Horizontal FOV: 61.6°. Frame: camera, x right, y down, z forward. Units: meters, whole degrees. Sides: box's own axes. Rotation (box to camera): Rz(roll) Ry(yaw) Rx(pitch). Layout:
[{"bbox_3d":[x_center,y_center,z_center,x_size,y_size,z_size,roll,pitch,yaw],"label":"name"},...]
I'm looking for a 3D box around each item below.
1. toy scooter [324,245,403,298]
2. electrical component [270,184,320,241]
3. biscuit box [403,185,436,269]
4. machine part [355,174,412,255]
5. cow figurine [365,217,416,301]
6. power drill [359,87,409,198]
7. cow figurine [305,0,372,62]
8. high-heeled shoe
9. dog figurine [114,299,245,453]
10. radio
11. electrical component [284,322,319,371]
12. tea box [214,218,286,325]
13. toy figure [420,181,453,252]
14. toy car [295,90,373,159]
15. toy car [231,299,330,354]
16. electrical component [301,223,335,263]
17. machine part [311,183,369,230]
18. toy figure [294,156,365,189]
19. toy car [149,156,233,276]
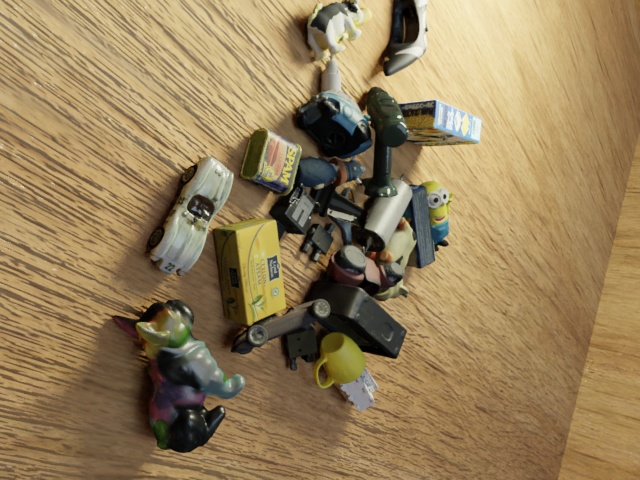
[{"bbox_3d":[0.078,0.085,1.159,0.184,0.135,0.075,18,43,-30],"label":"toy scooter"},{"bbox_3d":[-0.057,-0.043,1.030,0.074,0.048,0.119,50,58,-38],"label":"electrical component"},{"bbox_3d":[0.236,-0.035,1.336,0.063,0.059,0.202,-22,112,-33],"label":"biscuit box"},{"bbox_3d":[0.145,-0.057,1.217,0.079,0.079,0.243,56,50,-36],"label":"machine part"},{"bbox_3d":[0.170,0.054,1.268,0.127,0.086,0.195,39,66,-36],"label":"cow figurine"},{"bbox_3d":[0.133,-0.206,1.150,0.086,0.232,0.207,4,116,-9],"label":"power drill"},{"bbox_3d":[0.034,-0.437,1.067,0.167,0.068,0.098,-52,123,-31],"label":"cow figurine"},{"bbox_3d":[0.184,-0.489,1.214,0.145,0.086,0.249,57,51,-32],"label":"high-heeled shoe"},{"bbox_3d":[-0.236,0.202,0.828,0.219,0.109,0.191,50,62,-33],"label":"dog figurine"},{"bbox_3d":[0.081,0.173,1.145,0.229,0.131,0.073,43,63,-42],"label":"radio"},{"bbox_3d":[-0.036,0.205,1.091,0.078,0.045,0.102,-16,106,-16],"label":"electrical component"},{"bbox_3d":[-0.123,0.053,0.955,0.098,0.068,0.169,-20,109,-44],"label":"tea box"},{"bbox_3d":[0.287,-0.062,1.379,0.082,0.089,0.179,-38,130,-38],"label":"toy figure"},{"bbox_3d":[0.030,-0.242,1.070,0.161,0.109,0.103,36,49,-33],"label":"toy car"},{"bbox_3d":[-0.073,0.156,0.990,0.202,0.089,0.053,-18,81,-30],"label":"toy car"},{"bbox_3d":[-0.002,-0.003,1.113,0.063,0.021,0.094,47,63,-39],"label":"electrical component"},{"bbox_3d":[0.040,-0.069,1.114,0.139,0.039,0.084,29,68,-19],"label":"machine part"},{"bbox_3d":[0.017,-0.136,1.071,0.154,0.058,0.064,-5,109,-31],"label":"toy figure"},{"bbox_3d":[-0.205,-0.039,0.862,0.073,0.056,0.201,38,67,-43],"label":"toy car"}]
